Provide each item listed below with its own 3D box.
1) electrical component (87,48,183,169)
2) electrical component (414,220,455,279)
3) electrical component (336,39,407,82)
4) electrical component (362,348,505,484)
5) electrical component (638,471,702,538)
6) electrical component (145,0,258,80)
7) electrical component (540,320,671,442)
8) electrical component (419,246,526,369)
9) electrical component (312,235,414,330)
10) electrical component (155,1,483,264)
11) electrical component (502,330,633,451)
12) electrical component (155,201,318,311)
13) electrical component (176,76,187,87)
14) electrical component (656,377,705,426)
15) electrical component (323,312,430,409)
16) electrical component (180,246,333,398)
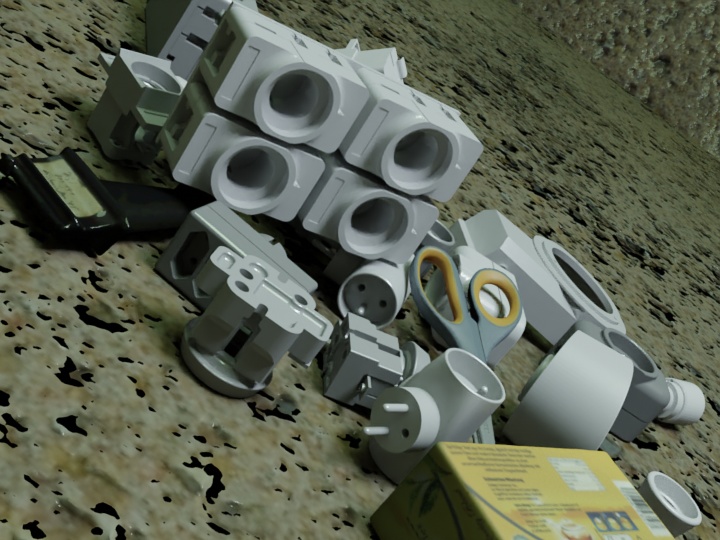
[{"bbox_3d":[-0.151,-0.108,0.731,0.042,0.063,0.081,8,37,-47],"label":"electrical component"},{"bbox_3d":[0.048,-0.017,0.873,0.040,0.046,0.040,31,23,-15],"label":"electrical component"},{"bbox_3d":[0.011,-0.122,0.902,0.078,0.063,0.121,-67,148,-49],"label":"electrical component"},{"bbox_3d":[0.033,0.085,0.616,0.079,0.077,0.044,9,36,-49],"label":"electrical component"},{"bbox_3d":[0.193,0.169,0.719,0.045,0.055,0.045,31,23,-15],"label":"electrical component"},{"bbox_3d":[-0.137,-0.223,0.936,0.062,0.089,0.150,26,25,-26],"label":"electrical component"},{"bbox_3d":[0.205,0.088,0.886,0.095,0.059,0.053,34,23,-9],"label":"electrical component"},{"bbox_3d":[0.086,0.026,0.836,0.059,0.053,0.095,31,24,-15],"label":"electrical component"},{"bbox_3d":[0.000,0.000,0.774,0.079,0.043,0.077,37,23,1],"label":"electrical component"},{"bbox_3d":[-0.022,-0.081,0.706,0.186,0.105,0.060,20,25,-32],"label":"electrical component"},{"bbox_3d":[0.146,0.093,0.744,0.064,0.099,0.099,37,22,15],"label":"electrical component"},{"bbox_3d":[-0.069,-0.001,0.669,0.083,0.047,0.076,40,23,6],"label":"electrical component"},{"bbox_3d":[-0.132,-0.117,0.815,0.061,0.035,0.035,51,26,23],"label":"electrical component"},{"bbox_3d":[0.274,0.116,0.960,0.078,0.040,0.040,15,31,-42],"label":"electrical component"},{"bbox_3d":[0.010,0.062,0.671,0.055,0.048,0.066,23,26,-15],"label":"electrical component"},{"bbox_3d":[-0.063,0.033,0.599,0.078,0.057,0.058,36,23,-4],"label":"electrical component"}]
